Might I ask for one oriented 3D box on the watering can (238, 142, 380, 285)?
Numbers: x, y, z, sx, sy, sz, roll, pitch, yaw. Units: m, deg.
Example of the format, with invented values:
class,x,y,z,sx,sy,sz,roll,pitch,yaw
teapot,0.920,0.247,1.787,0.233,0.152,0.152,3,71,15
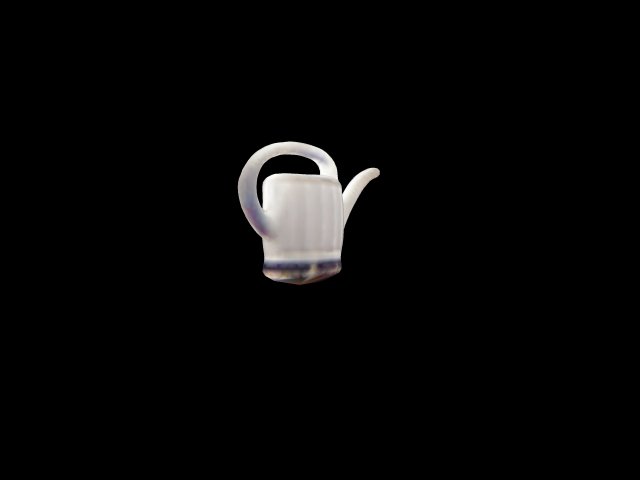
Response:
class,x,y,z,sx,sy,sz,roll,pitch,yaw
watering can,0.003,-0.043,0.850,0.104,0.225,0.348,-1,-1,40
